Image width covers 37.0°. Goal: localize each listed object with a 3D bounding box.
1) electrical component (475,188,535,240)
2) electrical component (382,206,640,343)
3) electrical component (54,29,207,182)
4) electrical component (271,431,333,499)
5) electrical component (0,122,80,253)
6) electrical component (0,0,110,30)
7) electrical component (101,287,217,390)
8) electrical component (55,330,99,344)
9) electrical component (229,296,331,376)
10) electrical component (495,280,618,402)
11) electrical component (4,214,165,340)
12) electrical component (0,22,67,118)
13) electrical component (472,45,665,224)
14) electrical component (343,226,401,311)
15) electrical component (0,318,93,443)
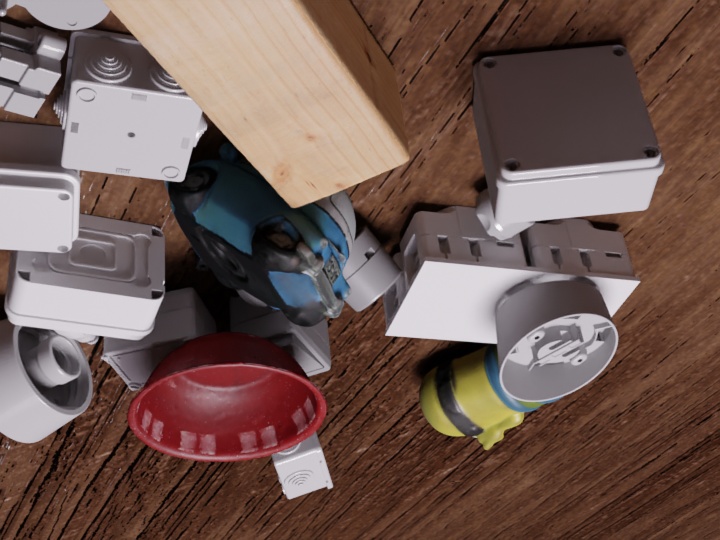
[{"bbox_3d":[0.124,-0.054,0.836,0.062,0.043,0.043,-30,138,27],"label":"electrical component"},{"bbox_3d":[0.122,0.008,0.905,0.186,0.060,0.105,5,143,-16],"label":"electrical component"},{"bbox_3d":[-0.151,-0.106,0.714,0.100,0.048,0.099,6,143,-17],"label":"electrical component"},{"bbox_3d":[-0.067,0.168,1.065,0.048,0.099,0.099,-18,145,-6],"label":"electrical component"},{"bbox_3d":[-0.255,-0.058,0.756,0.113,0.057,0.078,3,143,-14],"label":"electrical component"},{"bbox_3d":[-0.205,-0.169,0.596,0.138,0.073,0.052,17,138,-29],"label":"electrical component"},{"bbox_3d":[-0.177,0.057,0.924,0.096,0.061,0.061,-12,144,7],"label":"electrical component"},{"bbox_3d":[-0.241,0.038,0.905,0.040,0.040,0.078,-12,144,7],"label":"electrical component"},{"bbox_3d":[-0.067,0.063,0.950,0.062,0.061,0.096,-18,143,15],"label":"electrical component"},{"bbox_3d":[0.157,0.056,0.868,0.099,0.064,0.099,-4,144,-3],"label":"electrical component"},{"bbox_3d":[-0.212,0.004,0.832,0.113,0.078,0.057,9,138,-21],"label":"electrical component"},{"bbox_3d":[-0.224,-0.129,0.674,0.055,0.048,0.066,13,140,-36],"label":"electrical component"},{"bbox_3d":[0.137,-0.092,0.729,0.109,0.108,0.056,-6,147,-2],"label":"electrical component"},{"bbox_3d":[0.000,0.000,0.865,0.047,0.055,0.055,48,126,-7],"label":"electrical component"},{"bbox_3d":[-0.273,0.085,0.912,0.060,0.108,0.108,-27,140,16],"label":"electrical component"}]
